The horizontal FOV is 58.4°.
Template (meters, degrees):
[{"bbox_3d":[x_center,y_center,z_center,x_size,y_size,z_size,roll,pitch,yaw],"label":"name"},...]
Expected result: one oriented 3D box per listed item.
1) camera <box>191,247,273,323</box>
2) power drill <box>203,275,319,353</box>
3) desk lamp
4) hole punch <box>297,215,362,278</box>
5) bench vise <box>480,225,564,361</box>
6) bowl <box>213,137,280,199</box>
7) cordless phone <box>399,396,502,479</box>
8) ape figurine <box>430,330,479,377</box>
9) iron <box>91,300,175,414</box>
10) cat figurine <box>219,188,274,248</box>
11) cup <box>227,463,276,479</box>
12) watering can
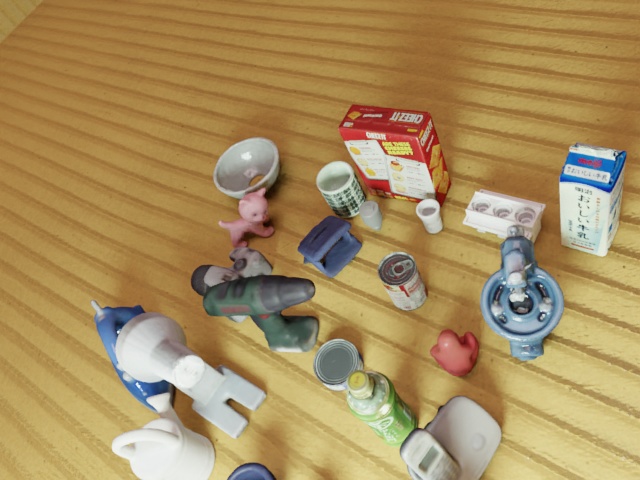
[{"bbox_3d":[-0.193,0.076,1.171,0.136,0.101,0.143,15,65,31],"label":"camera"},{"bbox_3d":[-0.082,0.126,1.017,0.229,0.209,0.075,-3,57,23],"label":"power drill"},{"bbox_3d":[-0.231,0.231,1.010,0.202,0.214,0.118,20,68,34],"label":"desk lamp"},{"bbox_3d":[0.010,0.004,1.135,0.109,0.091,0.100,-47,52,-10],"label":"hole punch"},{"bbox_3d":[0.295,0.058,0.887,0.121,0.220,0.207,-21,52,10],"label":"bench vise"},{"bbox_3d":[-0.158,-0.154,1.329,0.167,0.075,0.167,-12,54,17],"label":"bowl"},{"bbox_3d":[0.179,0.283,0.808,0.093,0.186,0.148,26,71,35],"label":"cordless phone"},{"bbox_3d":[0.215,0.175,0.926,0.077,0.092,0.076,-8,55,20],"label":"ape figurine"},{"bbox_3d":[-0.375,0.225,1.126,0.118,0.142,0.257,-38,51,-3],"label":"iron"},{"bbox_3d":[-0.156,-0.052,1.231,0.127,0.118,0.067,-28,51,5],"label":"cat figurine"},{"bbox_3d":[-0.104,0.418,0.902,0.118,0.095,0.091,-46,52,-10],"label":"cup"},{"bbox_3d":[-0.269,0.346,0.961,0.101,0.195,0.172,-35,51,-1],"label":"watering can"}]
